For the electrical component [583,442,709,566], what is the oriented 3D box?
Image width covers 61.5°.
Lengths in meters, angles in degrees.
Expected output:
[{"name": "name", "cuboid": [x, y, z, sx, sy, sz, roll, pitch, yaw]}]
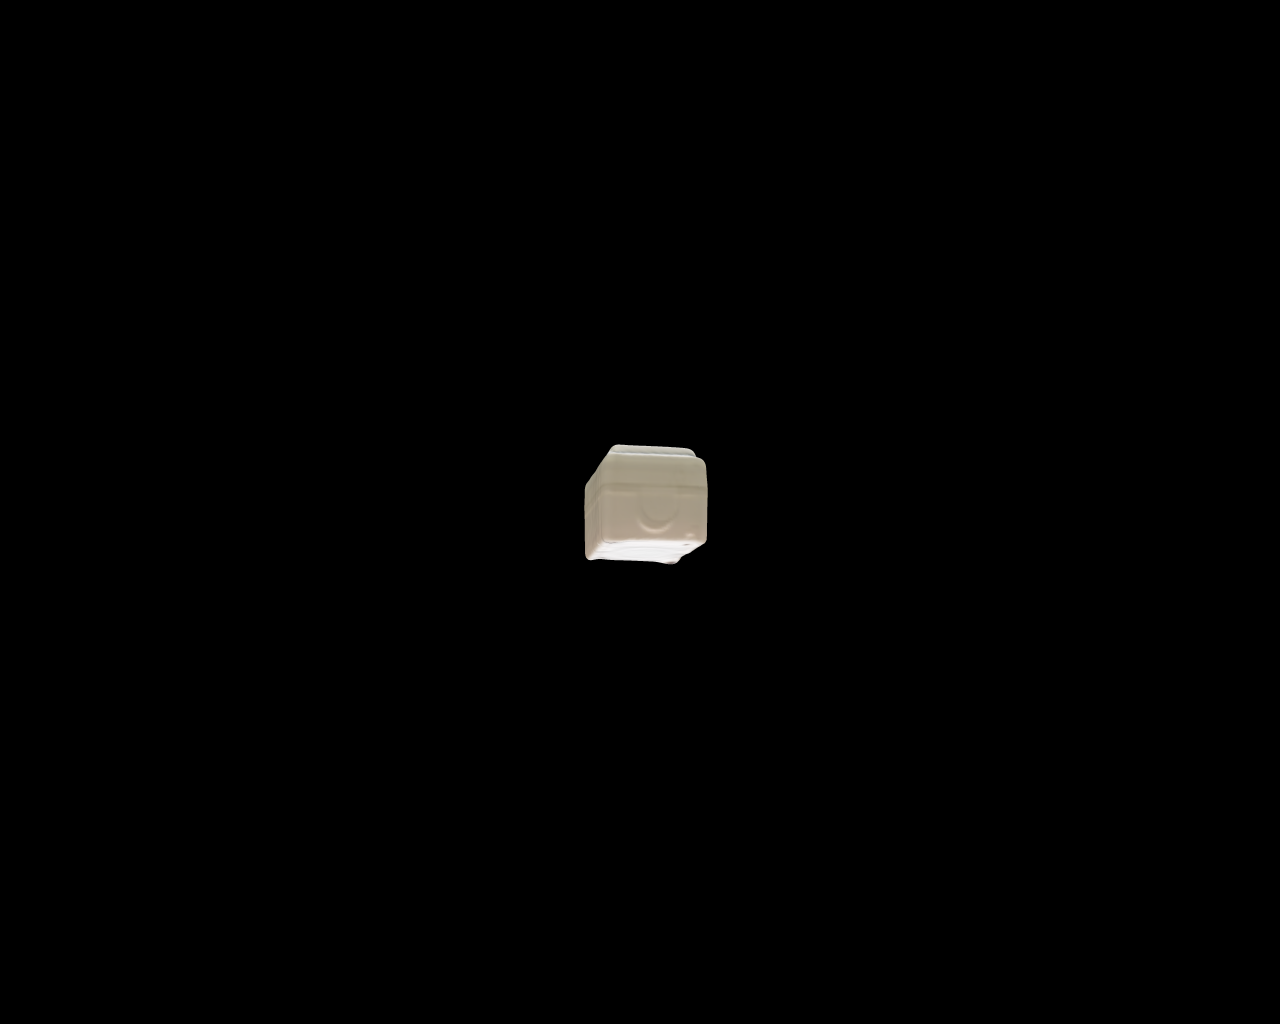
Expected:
[{"name": "electrical component", "cuboid": [0.001, -0.003, 0.650, 0.062, 0.061, 0.096, 2, -12, -11]}]
